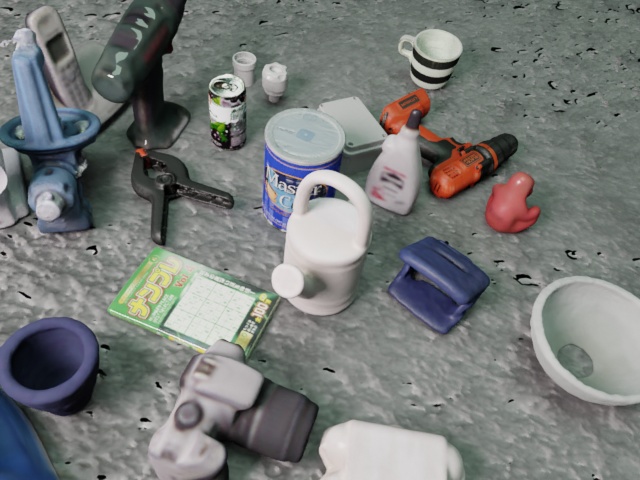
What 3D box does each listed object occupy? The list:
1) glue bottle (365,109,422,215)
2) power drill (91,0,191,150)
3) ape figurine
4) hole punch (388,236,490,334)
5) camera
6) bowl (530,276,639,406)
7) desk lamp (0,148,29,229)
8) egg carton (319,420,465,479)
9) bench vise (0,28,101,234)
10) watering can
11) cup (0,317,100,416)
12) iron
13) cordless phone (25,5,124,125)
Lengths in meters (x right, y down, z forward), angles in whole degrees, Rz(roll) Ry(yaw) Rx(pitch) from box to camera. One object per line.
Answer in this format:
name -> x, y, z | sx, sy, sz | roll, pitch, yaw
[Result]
glue bottle -> 0.111, -0.110, 0.786 | 0.078, 0.173, 0.037 | 23, 52, 10
power drill -> -0.238, -0.246, 0.818 | 0.075, 0.208, 0.230 | 16, 51, 5
ape figurine -> 0.279, -0.059, 0.822 | 0.076, 0.092, 0.077 | -20, 57, -22
hole punch -> 0.153, 0.042, 0.723 | 0.108, 0.091, 0.101 | 38, 56, 21
camera -> -0.078, 0.181, 0.571 | 0.136, 0.101, 0.143 | 19, 51, 7
bowl -> 0.325, 0.130, 0.689 | 0.167, 0.075, 0.167 | 4, 51, -5
desk lamp -> -0.427, -0.099, 0.669 | 0.118, 0.213, 0.203 | -14, 55, -19
egg carton -> 0.070, 0.239, 0.567 | 0.150, 0.069, 0.107 | 10, 51, -1
bench vise -> -0.324, -0.129, 0.705 | 0.122, 0.220, 0.207 | -23, 58, -24
watering can -> 0.008, 0.003, 0.666 | 0.101, 0.194, 0.173 | 11, 51, 1
cup -> -0.278, 0.139, 0.578 | 0.118, 0.095, 0.091 | -2, 52, -10
iron -> -0.337, 0.171, 0.514 | 0.119, 0.141, 0.257 | -29, 61, -27
cordless phone -> -0.349, -0.262, 0.830 | 0.094, 0.185, 0.148 | 19, 51, 7
